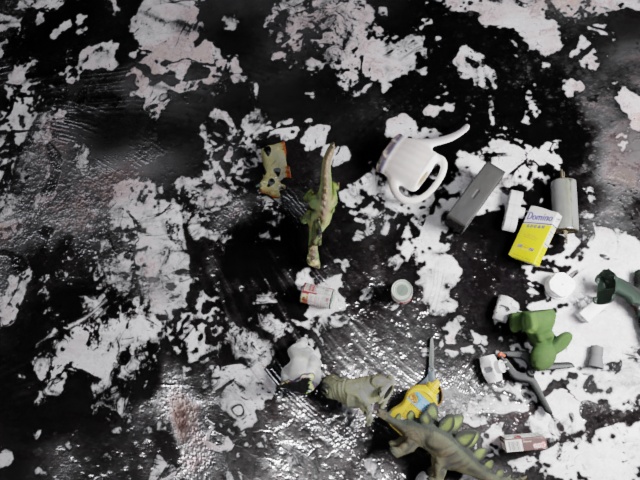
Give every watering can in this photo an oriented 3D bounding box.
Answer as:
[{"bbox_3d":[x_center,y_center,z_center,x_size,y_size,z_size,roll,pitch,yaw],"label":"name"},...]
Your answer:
[{"bbox_3d":[0.334,-0.286,1.737,0.226,0.103,0.350,32,82,16],"label":"watering can"}]

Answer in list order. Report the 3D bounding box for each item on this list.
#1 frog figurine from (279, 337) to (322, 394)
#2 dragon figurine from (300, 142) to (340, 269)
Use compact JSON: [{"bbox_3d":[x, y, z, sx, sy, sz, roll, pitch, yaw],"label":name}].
[{"bbox_3d":[-0.061,0.396,1.621,0.136,0.121,0.163,-36,29,22],"label":"frog figurine"},{"bbox_3d":[0.005,-0.082,1.637,0.122,0.401,0.248,5,36,-5],"label":"dragon figurine"}]
